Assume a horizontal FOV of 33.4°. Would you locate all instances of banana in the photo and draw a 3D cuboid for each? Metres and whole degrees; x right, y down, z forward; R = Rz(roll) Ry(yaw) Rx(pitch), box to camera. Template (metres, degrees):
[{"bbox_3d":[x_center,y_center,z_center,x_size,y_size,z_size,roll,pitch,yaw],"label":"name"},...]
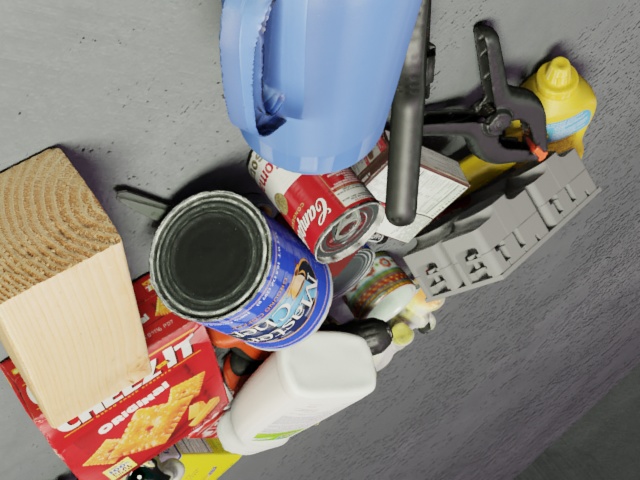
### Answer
[{"bbox_3d":[0.127,-0.056,1.069,0.197,0.037,0.070,-25,172,-8],"label":"banana"}]

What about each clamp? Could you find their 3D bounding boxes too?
[{"bbox_3d":[0.068,-0.123,0.807,0.036,0.164,0.210,4,145,6],"label":"clamp"},{"bbox_3d":[0.160,-0.125,0.978,0.171,0.039,0.120,16,127,-38],"label":"clamp"}]

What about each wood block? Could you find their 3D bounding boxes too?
[{"bbox_3d":[-0.188,0.041,0.760,0.090,0.090,0.206,-30,155,-18],"label":"wood block"}]

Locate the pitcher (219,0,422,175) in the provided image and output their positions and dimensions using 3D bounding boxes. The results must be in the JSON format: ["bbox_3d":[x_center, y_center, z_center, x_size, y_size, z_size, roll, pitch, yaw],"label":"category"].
[{"bbox_3d":[-0.006,-0.136,0.655,0.149,0.145,0.243,-16,154,-12],"label":"pitcher"}]

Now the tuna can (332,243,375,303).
[{"bbox_3d":[0.013,0.028,1.090,0.086,0.034,0.086,-31,155,-16],"label":"tuna can"}]

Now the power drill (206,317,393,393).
[{"bbox_3d":[-0.026,0.095,1.068,0.184,0.057,0.187,-17,153,5],"label":"power drill"}]

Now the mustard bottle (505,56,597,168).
[{"bbox_3d":[0.235,-0.124,1.104,0.096,0.058,0.191,-17,153,-6],"label":"mustard bottle"}]

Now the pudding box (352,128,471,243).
[{"bbox_3d":[0.070,-0.048,0.986,0.113,0.039,0.090,17,128,-44],"label":"pudding box"}]

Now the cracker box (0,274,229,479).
[{"bbox_3d":[-0.174,0.134,0.966,0.164,0.072,0.214,-33,155,-15],"label":"cracker box"}]

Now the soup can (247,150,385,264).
[{"bbox_3d":[-0.004,-0.041,0.859,0.068,0.102,0.068,-31,155,-17],"label":"soup can"}]

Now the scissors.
[{"bbox_3d":[-0.093,-0.025,0.870,0.096,0.016,0.201,-38,157,-5],"label":"scissors"}]

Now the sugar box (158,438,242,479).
[{"bbox_3d":[-0.173,0.261,1.226,0.093,0.048,0.176,-45,157,14],"label":"sugar box"}]

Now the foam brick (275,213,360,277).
[{"bbox_3d":[-0.007,0.001,0.992,0.078,0.053,0.051,-4,138,-53],"label":"foam brick"}]

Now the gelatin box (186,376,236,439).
[{"bbox_3d":[-0.108,0.188,1.206,0.089,0.030,0.073,-44,155,12],"label":"gelatin box"}]

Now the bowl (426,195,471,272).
[{"bbox_3d":[0.173,-0.009,1.225,0.162,0.055,0.162,-31,155,-17],"label":"bowl"}]

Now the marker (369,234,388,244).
[{"bbox_3d":[0.051,-0.007,1.070,0.020,0.020,0.121,-42,169,8],"label":"marker"}]

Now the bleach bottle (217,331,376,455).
[{"bbox_3d":[-0.046,0.166,1.071,0.102,0.068,0.251,3,153,-29],"label":"bleach bottle"}]

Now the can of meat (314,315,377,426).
[{"bbox_3d":[0.001,0.143,1.195,0.083,0.102,0.057,-27,154,-30],"label":"can of meat"}]

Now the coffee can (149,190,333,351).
[{"bbox_3d":[-0.060,0.028,0.860,0.103,0.103,0.140,-41,156,6],"label":"coffee can"}]
